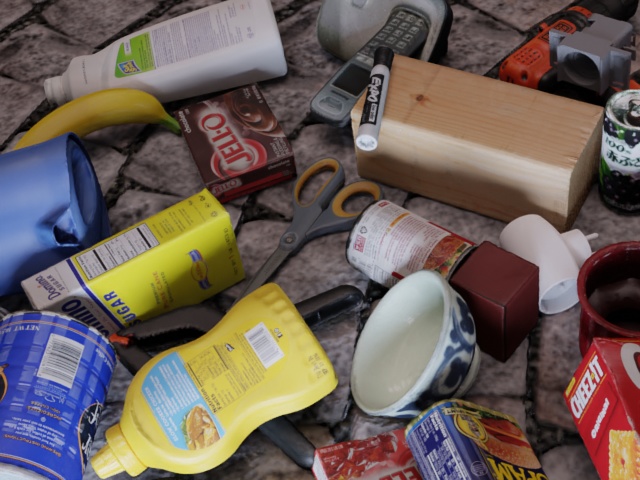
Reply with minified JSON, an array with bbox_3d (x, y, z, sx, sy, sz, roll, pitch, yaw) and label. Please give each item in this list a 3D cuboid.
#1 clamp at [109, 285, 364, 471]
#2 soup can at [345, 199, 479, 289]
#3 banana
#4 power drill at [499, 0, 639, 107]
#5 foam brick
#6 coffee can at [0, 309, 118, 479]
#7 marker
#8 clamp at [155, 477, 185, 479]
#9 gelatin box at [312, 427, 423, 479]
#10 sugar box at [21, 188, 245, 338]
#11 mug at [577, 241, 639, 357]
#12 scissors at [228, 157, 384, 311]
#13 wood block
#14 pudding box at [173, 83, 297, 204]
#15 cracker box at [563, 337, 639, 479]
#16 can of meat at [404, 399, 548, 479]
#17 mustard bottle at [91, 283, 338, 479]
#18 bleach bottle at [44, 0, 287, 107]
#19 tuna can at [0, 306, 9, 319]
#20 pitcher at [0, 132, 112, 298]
[{"bbox_3d":[-0.069,0.092,0.881,0.210,0.036,0.164,11,57,17],"label":"clamp"},{"bbox_3d":[0.081,0.015,0.907,0.102,0.068,0.068,28,59,29],"label":"soup can"},{"bbox_3d":[-0.239,-0.106,1.066,0.197,0.037,0.069,-23,84,-9],"label":"banana"},{"bbox_3d":[0.298,-0.169,1.040,0.184,0.057,0.188,-38,51,-18],"label":"power drill"},{"bbox_3d":[0.141,0.049,0.860,0.053,0.078,0.051,29,61,29],"label":"foam brick"},{"bbox_3d":[-0.222,0.140,0.823,0.103,0.103,0.140,1,49,9],"label":"coffee can"},{"bbox_3d":[0.050,-0.129,0.949,0.020,0.020,0.121,3,51,12],"label":"marker"},{"bbox_3d":[-0.080,0.212,0.782,0.172,0.039,0.120,21,45,20],"label":"clamp"},{"bbox_3d":[0.048,0.179,0.781,0.089,0.030,0.073,-10,46,-19],"label":"gelatin box"},{"bbox_3d":[-0.155,0.035,0.910,0.176,0.093,0.048,-31,52,-16],"label":"sugar box"},{"bbox_3d":[0.251,0.053,0.836,0.093,0.081,0.117,22,56,26],"label":"mug"},{"bbox_3d":[-0.006,0.001,0.966,0.096,0.016,0.201,10,52,17],"label":"scissors"},{"bbox_3d":[0.143,-0.088,0.971,0.206,0.090,0.090,19,56,23],"label":"wood block"},{"bbox_3d":[-0.083,-0.094,1.045,0.090,0.039,0.113,-20,50,-9],"label":"pudding box"},{"bbox_3d":[0.278,0.161,0.703,0.164,0.072,0.214,3,40,-15],"label":"cracker box"},{"bbox_3d":[0.116,0.165,0.753,0.057,0.101,0.084,-48,41,23],"label":"can of meat"},{"bbox_3d":[-0.088,0.121,0.810,0.191,0.058,0.096,-33,66,-6],"label":"mustard bottle"},{"bbox_3d":[-0.166,-0.191,1.127,0.251,0.068,0.102,-14,51,-1],"label":"bleach bottle"},{"bbox_3d":[-0.298,0.097,0.917,0.086,0.034,0.086,-4,49,5],"label":"tuna can"},{"bbox_3d":[-0.314,-0.006,0.960,0.243,0.149,0.145,-14,64,1],"label":"pitcher"}]
